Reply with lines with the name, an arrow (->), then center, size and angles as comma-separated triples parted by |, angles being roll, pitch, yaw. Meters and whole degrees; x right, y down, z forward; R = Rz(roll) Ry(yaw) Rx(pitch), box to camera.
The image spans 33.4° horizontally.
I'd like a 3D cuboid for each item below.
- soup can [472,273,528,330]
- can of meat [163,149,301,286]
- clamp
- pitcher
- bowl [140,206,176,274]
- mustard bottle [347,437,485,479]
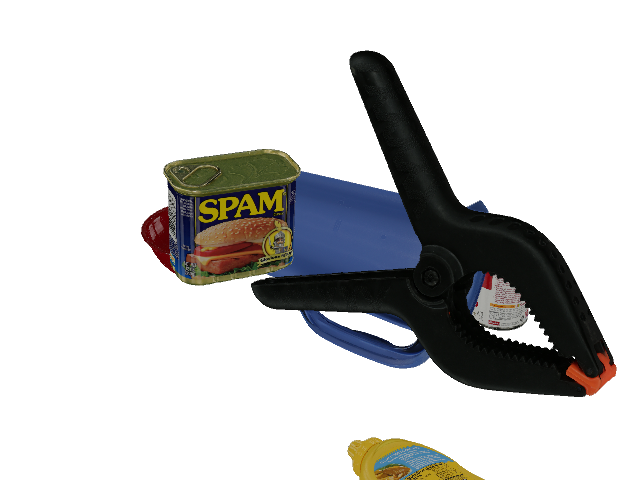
soup can -> 0.201, 0.039, 1.178 | 0.068, 0.102, 0.068 | 0, 29, 0
can of meat -> -0.069, -0.018, 0.830 | 0.102, 0.084, 0.057 | -9, 31, -21
clamp -> 0.065, 0.006, 0.566 | 0.210, 0.165, 0.036 | 29, 26, 25
pitcher -> 0.035, 0.015, 1.045 | 0.243, 0.145, 0.149 | 17, 22, 20
bowl -> -0.141, 0.006, 1.330 | 0.162, 0.055, 0.162 | 1, 27, -1
mustard bottle -> 0.092, 0.228, 0.971 | 0.096, 0.058, 0.192 | -15, 25, -36
